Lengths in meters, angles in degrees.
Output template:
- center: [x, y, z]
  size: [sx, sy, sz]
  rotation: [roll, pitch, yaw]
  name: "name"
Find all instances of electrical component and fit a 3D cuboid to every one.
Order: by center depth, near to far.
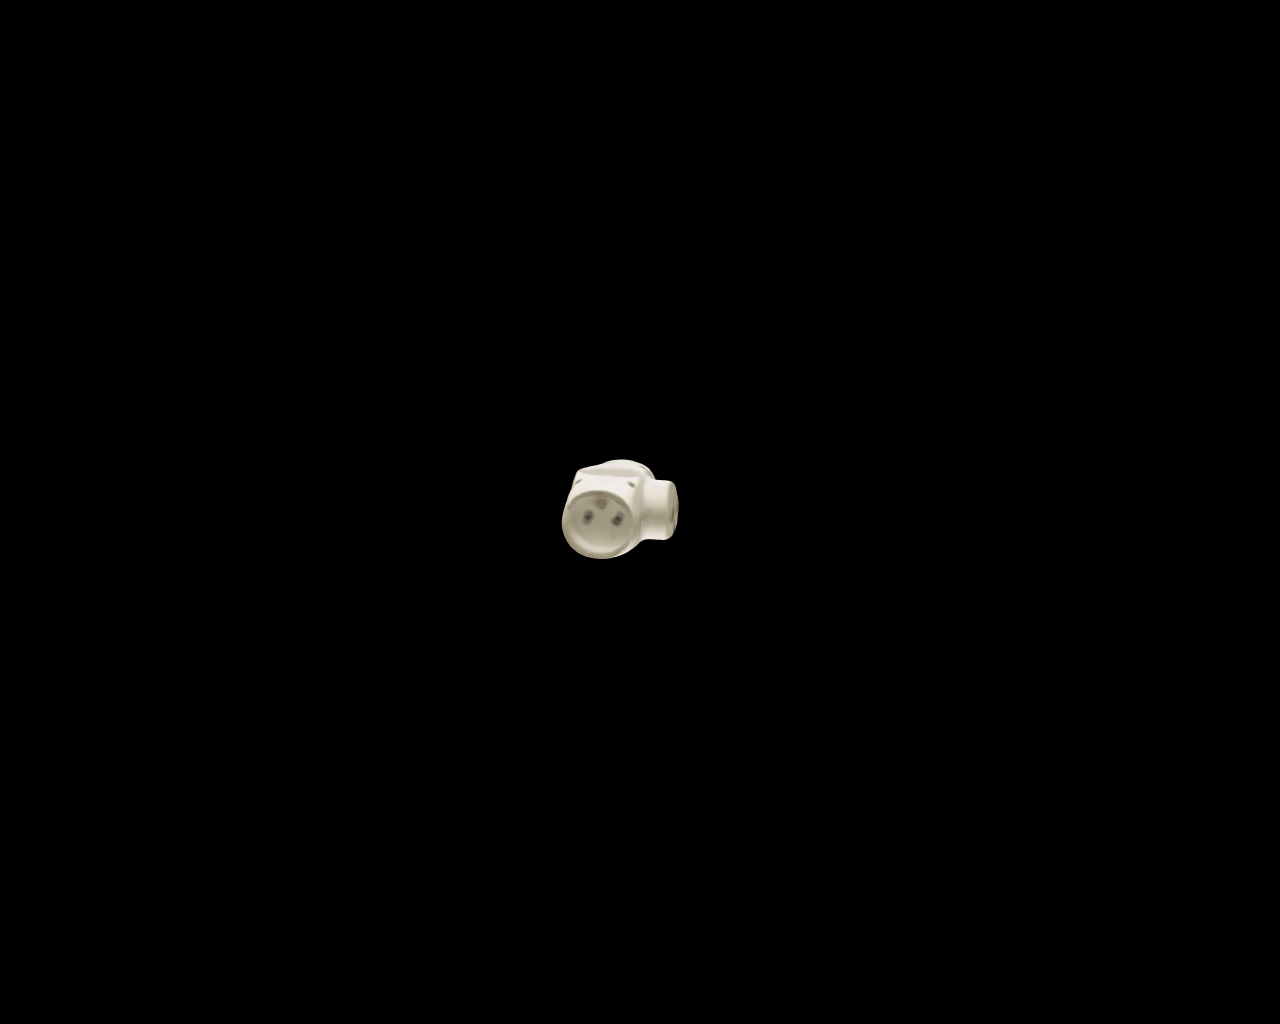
- center: [0.001, -0.003, 0.650]
  size: [0.079, 0.043, 0.077]
  rotation: [3, 16, 11]
  name: "electrical component"
